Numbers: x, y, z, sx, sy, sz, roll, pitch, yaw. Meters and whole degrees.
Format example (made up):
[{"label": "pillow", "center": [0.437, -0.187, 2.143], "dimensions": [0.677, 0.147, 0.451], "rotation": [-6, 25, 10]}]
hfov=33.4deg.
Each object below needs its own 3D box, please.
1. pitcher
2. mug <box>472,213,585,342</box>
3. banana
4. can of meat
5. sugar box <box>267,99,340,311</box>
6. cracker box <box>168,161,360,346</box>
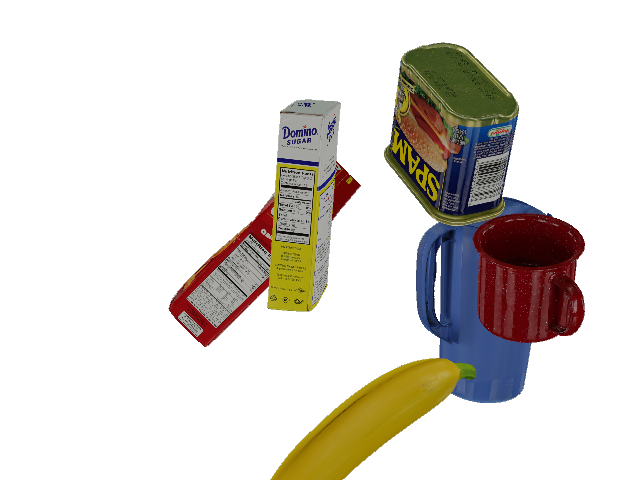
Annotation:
[{"label": "pitcher", "center": [0.199, 0.074, 1.317], "dimensions": [0.149, 0.243, 0.144], "rotation": [7, 20, 14]}, {"label": "mug", "center": [0.184, 0.039, 0.912], "dimensions": [0.093, 0.081, 0.117], "rotation": [-19, 34, -25]}, {"label": "banana", "center": [0.024, 0.137, 0.712], "dimensions": [0.197, 0.069, 0.037], "rotation": [-37, 45, -5]}, {"label": "can of meat", "center": [0.089, -0.074, 0.728], "dimensions": [0.057, 0.084, 0.102], "rotation": [-13, 43, -20]}, {"label": "sugar box", "center": [-0.015, -0.033, 0.948], "dimensions": [0.048, 0.176, 0.093], "rotation": [4, 14, 9]}, {"label": "cracker box", "center": [-0.065, 0.006, 1.233], "dimensions": [0.214, 0.072, 0.164], "rotation": [-44, 3, 27]}]
